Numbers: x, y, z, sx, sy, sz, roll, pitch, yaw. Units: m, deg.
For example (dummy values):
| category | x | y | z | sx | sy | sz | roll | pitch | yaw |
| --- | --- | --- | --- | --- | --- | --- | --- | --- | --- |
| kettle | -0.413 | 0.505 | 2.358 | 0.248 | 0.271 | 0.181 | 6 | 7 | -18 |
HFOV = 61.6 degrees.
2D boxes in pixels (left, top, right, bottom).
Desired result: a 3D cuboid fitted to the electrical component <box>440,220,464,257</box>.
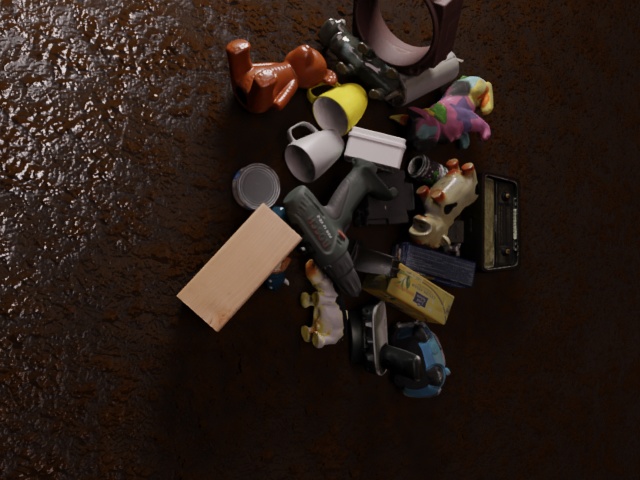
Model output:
| category | x | y | z | sx | sy | sz | roll | pitch | yaw |
| --- | --- | --- | --- | --- | --- | --- | --- | --- | --- |
| electrical component | 0.297 | -0.016 | 1.216 | 0.078 | 0.045 | 0.102 | 8 | 85 | -27 |

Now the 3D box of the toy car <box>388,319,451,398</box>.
| category | x | y | z | sx | sy | sz | roll | pitch | yaw |
| --- | --- | --- | --- | --- | --- | --- | --- | --- | --- |
| toy car | 0.214 | 0.246 | 1.144 | 0.103 | 0.109 | 0.161 | -5 | 79 | -52 |

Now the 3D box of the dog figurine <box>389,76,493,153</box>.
| category | x | y | z | sx | sy | sz | roll | pitch | yaw |
| --- | --- | --- | --- | --- | --- | --- | --- | --- | --- |
| dog figurine | 0.263 | -0.278 | 1.170 | 0.219 | 0.108 | 0.191 | 5 | 87 | -26 |

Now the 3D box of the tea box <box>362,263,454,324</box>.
| category | x | y | z | sx | sy | sz | roll | pitch | yaw |
| --- | --- | --- | --- | --- | --- | --- | --- | --- | --- |
| tea box | 0.184 | 0.110 | 1.122 | 0.169 | 0.098 | 0.068 | 29 | 75 | -24 |

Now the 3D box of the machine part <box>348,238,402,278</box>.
| category | x | y | z | sx | sy | sz | roll | pitch | yaw |
| --- | --- | --- | --- | --- | --- | --- | --- | --- | --- |
| machine part | 0.093 | 0.040 | 1.060 | 0.084 | 0.139 | 0.039 | -62 | 148 | -19 |

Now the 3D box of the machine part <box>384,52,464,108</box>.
| category | x | y | z | sx | sy | sz | roll | pitch | yaw |
| --- | --- | --- | --- | --- | --- | --- | --- | --- | --- |
| machine part | 0.217 | -0.351 | 1.161 | 0.243 | 0.079 | 0.079 | -32 | 104 | -25 |

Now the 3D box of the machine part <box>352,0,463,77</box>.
| category | x | y | z | sx | sy | sz | roll | pitch | yaw |
| --- | --- | --- | --- | --- | --- | --- | --- | --- | --- |
| machine part | 0.163 | -0.435 | 1.043 | 0.202 | 0.200 | 0.087 | 31 | 59 | 22 |

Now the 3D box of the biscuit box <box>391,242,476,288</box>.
| category | x | y | z | sx | sy | sz | roll | pitch | yaw |
| --- | --- | --- | --- | --- | --- | --- | --- | --- | --- |
| biscuit box | 0.250 | 0.058 | 1.180 | 0.202 | 0.059 | 0.062 | 16 | 80 | -27 |

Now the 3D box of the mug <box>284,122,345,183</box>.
| category | x | y | z | sx | sy | sz | roll | pitch | yaw |
| --- | --- | --- | --- | --- | --- | --- | --- | --- | --- |
| mug | -0.011 | -0.178 | 1.038 | 0.107 | 0.081 | 0.109 | -35 | 90 | -34 |

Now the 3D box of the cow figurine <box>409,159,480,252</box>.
| category | x | y | z | sx | sy | sz | roll | pitch | yaw |
| --- | --- | --- | --- | --- | --- | --- | --- | --- | --- |
| cow figurine | 0.260 | -0.064 | 1.134 | 0.195 | 0.086 | 0.127 | -44 | 121 | -16 |

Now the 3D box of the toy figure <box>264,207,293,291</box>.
| category | x | y | z | sx | sy | sz | roll | pitch | yaw |
| --- | --- | --- | --- | --- | --- | --- | --- | --- | --- |
| toy figure | -0.083 | 0.017 | 1.000 | 0.057 | 0.064 | 0.154 | 18 | 76 | -51 |

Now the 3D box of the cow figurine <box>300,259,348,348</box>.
| category | x | y | z | sx | sy | sz | roll | pitch | yaw |
| --- | --- | --- | --- | --- | --- | --- | --- | --- | --- |
| cow figurine | 0.016 | 0.118 | 1.046 | 0.098 | 0.068 | 0.167 | -1 | 93 | -34 |

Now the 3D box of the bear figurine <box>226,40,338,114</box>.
| category | x | y | z | sx | sy | sz | roll | pitch | yaw |
| --- | --- | --- | --- | --- | --- | --- | --- | --- | --- |
| bear figurine | -0.062 | -0.311 | 0.979 | 0.196 | 0.132 | 0.120 | -31 | 74 | -19 |

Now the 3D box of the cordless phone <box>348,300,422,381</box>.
| category | x | y | z | sx | sy | sz | roll | pitch | yaw |
| --- | --- | --- | --- | --- | --- | --- | --- | --- | --- |
| cordless phone | 0.134 | 0.195 | 1.044 | 0.089 | 0.184 | 0.146 | -3 | 91 | -25 |

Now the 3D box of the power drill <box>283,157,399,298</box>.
| category | x | y | z | sx | sy | sz | roll | pitch | yaw |
| --- | --- | --- | --- | --- | --- | --- | --- | --- | --- |
| power drill | 0.053 | -0.036 | 1.010 | 0.207 | 0.086 | 0.232 | -45 | 106 | -13 |

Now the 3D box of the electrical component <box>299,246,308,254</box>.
| category | x | y | z | sx | sy | sz | roll | pitch | yaw |
| --- | --- | --- | --- | --- | --- | --- | --- | --- | --- |
| electrical component | -0.002 | -0.003 | 1.064 | 0.094 | 0.021 | 0.063 | -11 | 94 | -28 |

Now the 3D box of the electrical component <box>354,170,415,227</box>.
| category | x | y | z | sx | sy | sz | roll | pitch | yaw |
| --- | --- | --- | --- | --- | --- | --- | --- | --- | --- |
| electrical component | 0.134 | -0.087 | 1.122 | 0.134 | 0.058 | 0.114 | -7 | 94 | -28 |

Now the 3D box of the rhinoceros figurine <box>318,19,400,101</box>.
| category | x | y | z | sx | sy | sz | roll | pitch | yaw |
| --- | --- | --- | --- | --- | --- | --- | --- | --- | --- |
| rhinoceros figurine | 0.078 | -0.358 | 1.055 | 0.190 | 0.073 | 0.112 | 39 | 31 | -5 |

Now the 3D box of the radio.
| category | x | y | z | sx | sy | sz | roll | pitch | yaw |
| --- | --- | --- | --- | --- | --- | --- | --- | --- | --- |
| radio | 0.403 | -0.038 | 1.258 | 0.131 | 0.073 | 0.229 | 2 | 89 | -28 |
